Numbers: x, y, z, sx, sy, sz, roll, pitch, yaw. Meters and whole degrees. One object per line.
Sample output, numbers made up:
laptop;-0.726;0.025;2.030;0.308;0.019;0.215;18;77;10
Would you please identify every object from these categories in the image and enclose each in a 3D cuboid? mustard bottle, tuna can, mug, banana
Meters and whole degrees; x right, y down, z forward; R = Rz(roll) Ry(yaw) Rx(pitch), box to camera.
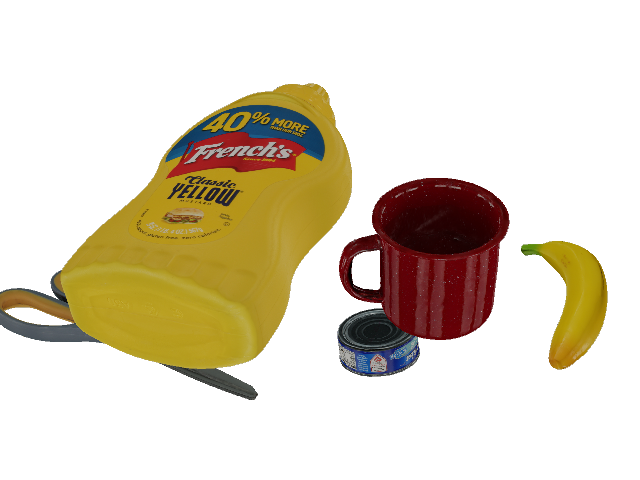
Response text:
mustard bottle;-0.037;-0.022;0.522;0.096;0.058;0.191;7;39;22
tuna can;0.061;0.106;1.125;0.086;0.034;0.086;-6;26;3
mug;0.071;0.017;0.747;0.117;0.081;0.093;-9;38;-8
banana;0.238;0.052;1.008;0.070;0.037;0.197;-28;25;17

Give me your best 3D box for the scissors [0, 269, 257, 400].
scissors;-0.122;0.057;0.719;0.202;0.016;0.096;12;29;13
